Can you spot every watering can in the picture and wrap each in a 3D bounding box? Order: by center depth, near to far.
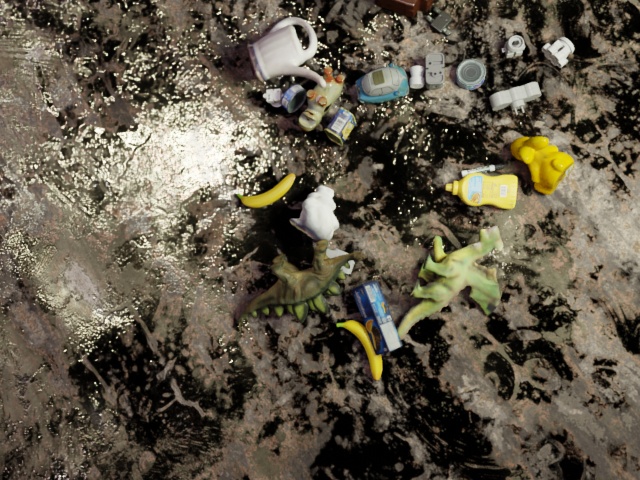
[{"bbox_3d":[-0.106,-0.552,1.573,0.223,0.102,0.355,-22,56,11],"label":"watering can"}]

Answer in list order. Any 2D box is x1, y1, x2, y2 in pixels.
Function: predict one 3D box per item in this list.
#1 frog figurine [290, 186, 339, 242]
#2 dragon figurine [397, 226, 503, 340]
[{"bbox_3d":[0.005,-0.077,1.522,0.136,0.123,0.160,40,83,-21],"label":"frog figurine"},{"bbox_3d":[0.384,0.137,1.435,0.243,0.123,0.406,21,103,6],"label":"dragon figurine"}]
